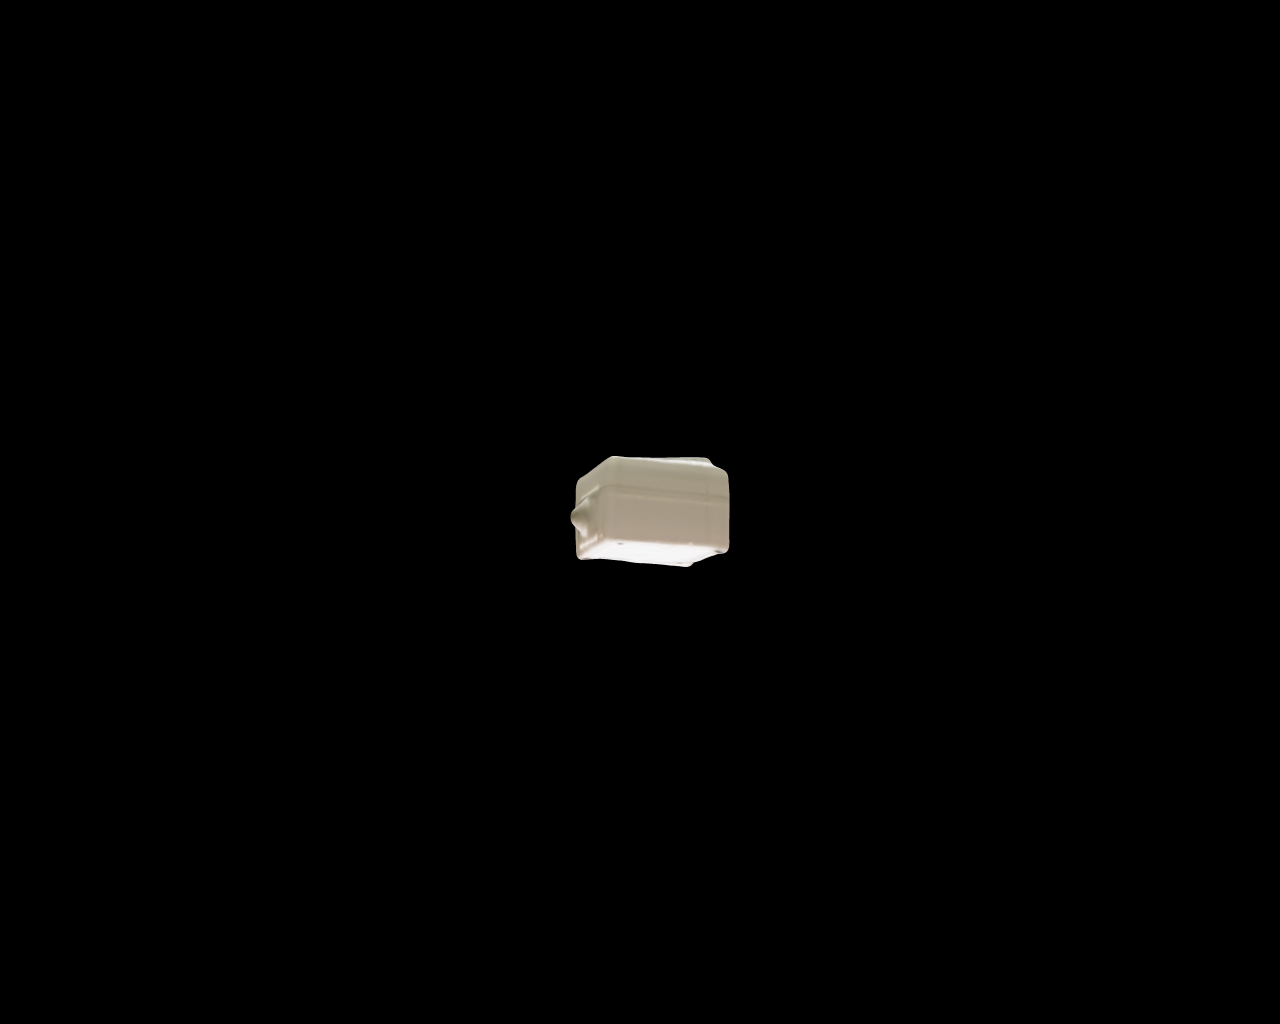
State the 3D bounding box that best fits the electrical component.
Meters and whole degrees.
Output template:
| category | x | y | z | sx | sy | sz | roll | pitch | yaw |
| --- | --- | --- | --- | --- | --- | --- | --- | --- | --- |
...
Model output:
| category | x | y | z | sx | sy | sz | roll | pitch | yaw |
| --- | --- | --- | --- | --- | --- | --- | --- | --- | --- |
| electrical component | 0.001 | -0.003 | 0.650 | 0.096 | 0.061 | 0.061 | 6 | -15 | -22 |
